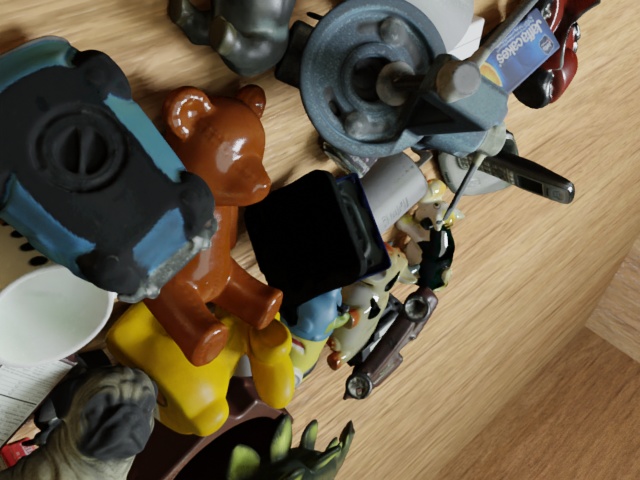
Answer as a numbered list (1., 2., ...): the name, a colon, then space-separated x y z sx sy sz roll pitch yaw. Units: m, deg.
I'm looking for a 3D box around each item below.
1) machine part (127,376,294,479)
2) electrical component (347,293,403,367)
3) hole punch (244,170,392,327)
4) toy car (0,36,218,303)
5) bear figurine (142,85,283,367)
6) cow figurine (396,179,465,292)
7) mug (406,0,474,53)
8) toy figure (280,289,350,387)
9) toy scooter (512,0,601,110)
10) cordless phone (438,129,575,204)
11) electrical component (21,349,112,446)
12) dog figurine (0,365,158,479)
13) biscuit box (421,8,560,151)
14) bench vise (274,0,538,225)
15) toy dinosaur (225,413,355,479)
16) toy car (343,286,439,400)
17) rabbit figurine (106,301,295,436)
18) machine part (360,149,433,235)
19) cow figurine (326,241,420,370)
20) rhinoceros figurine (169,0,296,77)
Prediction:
1. machine part: -0.145 0.259 0.677 0.201 0.087 0.200 -44 147 -7
2. electrical component: 0.092 0.151 0.886 0.115 0.058 0.134 -37 145 -23
3. hole punch: -0.001 -0.002 0.527 0.116 0.142 0.092 -23 176 30
4. toy car: -0.146 -0.038 0.346 0.109 0.161 0.103 -48 -167 -19
5. bear figurine: -0.079 -0.019 0.439 0.120 0.132 0.195 -23 147 -58
6. cow figurine: 0.161 -0.002 0.777 0.068 0.098 0.167 -22 139 -28
7. mug: 0.064 -0.208 0.475 0.109 0.081 0.107 -29 151 33
8. toy figure: -0.019 0.111 0.687 0.089 0.082 0.180 1 120 -50
9. toy scooter: 0.318 -0.273 0.718 0.135 0.075 0.183 -45 143 -12
10. cordless phone: 0.260 -0.087 0.729 0.088 0.184 0.146 -53 148 -5
11. electrical component: -0.230 0.141 0.488 0.078 0.045 0.102 4 120 -51
12. dog figurine: -0.226 0.187 0.418 0.172 0.121 0.190 10 84 -26
13. biscuit box: 0.186 -0.187 0.625 0.203 0.063 0.059 -42 106 -15
14. bench vise: 0.076 -0.106 0.415 0.223 0.241 0.129 32 95 -17
15. toy dinosaur: -0.082 0.329 0.657 0.471 0.105 0.198 -21 132 -51
16. toy car: 0.103 0.154 0.779 0.202 0.053 0.089 -55 173 3
17. rabbit figurine: -0.097 0.099 0.535 0.173 0.163 0.121 -43 139 -45
18. machine part: 0.040 -0.028 0.616 0.243 0.079 0.079 -40 147 -14
19. cow figurine: 0.063 0.081 0.752 0.127 0.086 0.194 -25 144 -38
20. rhinoceros figurine: -0.026 -0.202 0.361 0.112 0.073 0.190 -1 124 -49
